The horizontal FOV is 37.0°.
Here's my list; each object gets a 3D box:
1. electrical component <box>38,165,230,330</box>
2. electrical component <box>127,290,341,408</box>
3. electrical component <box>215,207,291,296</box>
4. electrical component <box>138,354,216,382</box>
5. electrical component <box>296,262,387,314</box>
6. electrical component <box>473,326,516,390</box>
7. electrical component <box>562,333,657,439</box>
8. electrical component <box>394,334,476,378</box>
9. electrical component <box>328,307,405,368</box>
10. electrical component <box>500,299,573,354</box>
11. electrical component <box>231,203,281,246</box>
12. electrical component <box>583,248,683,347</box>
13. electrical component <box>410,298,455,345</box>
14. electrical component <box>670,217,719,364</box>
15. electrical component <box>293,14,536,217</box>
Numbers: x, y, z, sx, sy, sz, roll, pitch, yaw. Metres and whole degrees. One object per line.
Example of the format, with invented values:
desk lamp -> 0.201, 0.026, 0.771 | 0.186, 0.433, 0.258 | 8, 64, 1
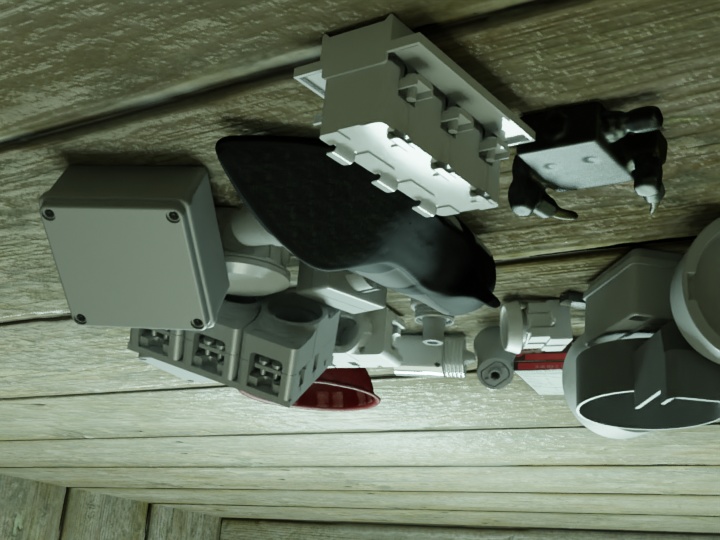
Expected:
electrical component -> -0.157, -0.016, 0.761 | 0.109, 0.056, 0.108 | 2, 125, 12
electrical component -> -0.102, 0.044, 0.888 | 0.150, 0.061, 0.089 | 18, -154, 16
electrical component -> -0.092, -0.013, 0.834 | 0.080, 0.051, 0.080 | 5, 162, 2
electrical component -> -0.171, 0.077, 1.120 | 0.078, 0.057, 0.113 | -2, 160, 23
electrical component -> 0.000, 0.000, 0.853 | 0.066, 0.047, 0.077 | 21, 156, -40
electrical component -> 0.131, 0.087, 1.036 | 0.044, 0.044, 0.065 | 3, -157, 6
electrical component -> 0.243, 0.097, 0.969 | 0.108, 0.108, 0.060 | 7, 170, -5
electrical component -> 0.078, 0.088, 1.105 | 0.081, 0.043, 0.043 | 1, 161, 14
electrical component -> -0.009, 0.064, 1.044 | 0.089, 0.050, 0.056 | -3, 160, 24
electrical component -> 0.157, 0.050, 0.966 | 0.055, 0.048, 0.066 | -2, 162, -3
electrical component -> -0.066, -0.036, 0.776 | 0.040, 0.040, 0.046 | 21, 162, -40
electrical component -> 0.247, 0.030, 0.859 | 0.109, 0.056, 0.108 | 8, 162, -7
electrical component -> 0.064, 0.032, 0.907 | 0.048, 0.062, 0.048 | 5, 162, 2
electrical component -> 0.267, 0.017, 0.739 | 0.108, 0.108, 0.060 | 5, 168, 1
electrical component -> 0.031, -0.077, 0.583 | 0.079, 0.063, 0.121 | -8, 158, 35
